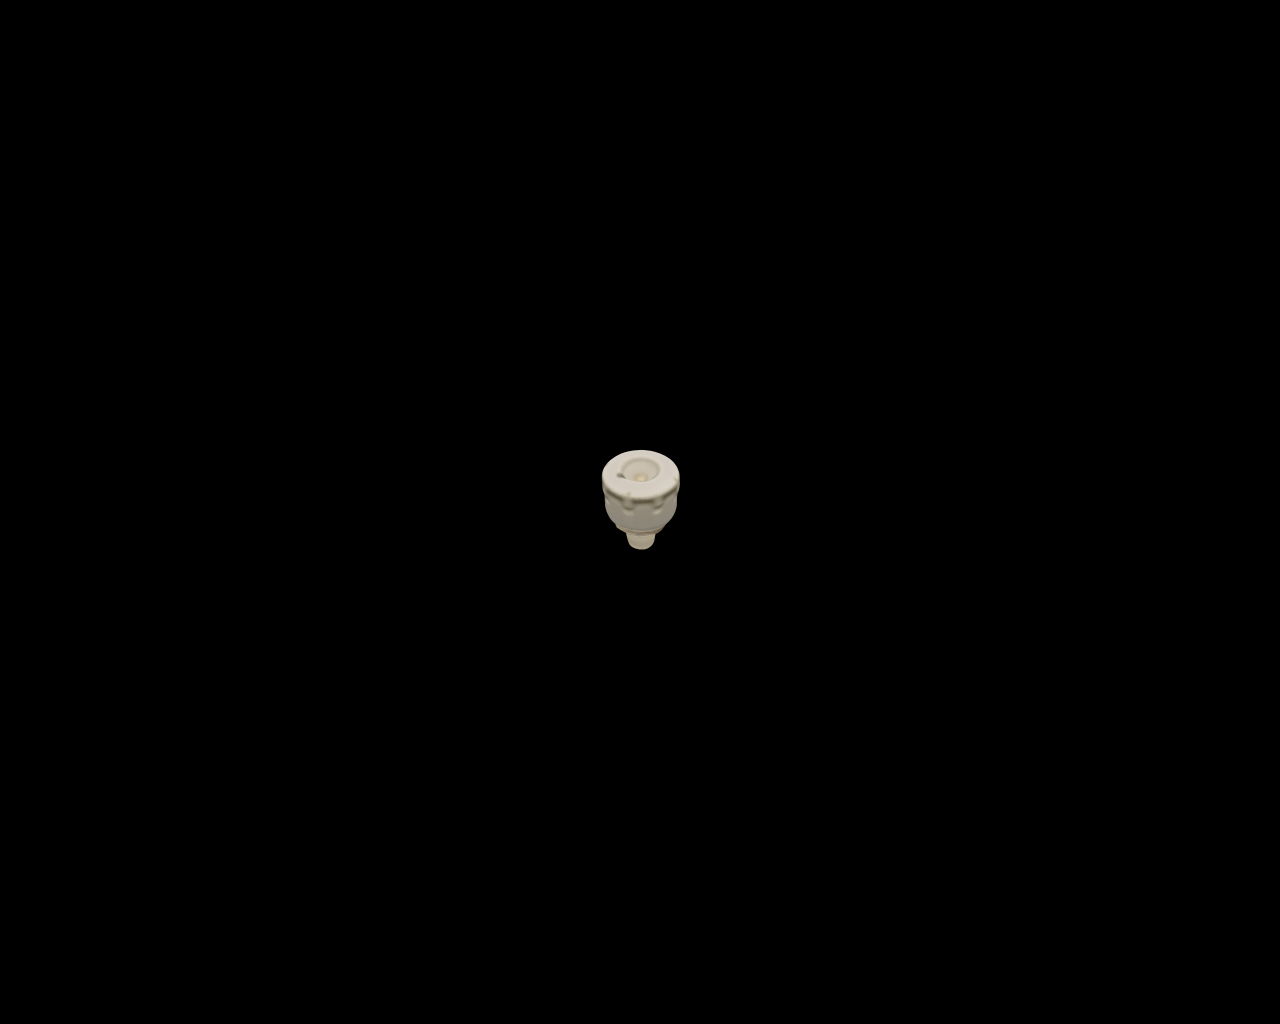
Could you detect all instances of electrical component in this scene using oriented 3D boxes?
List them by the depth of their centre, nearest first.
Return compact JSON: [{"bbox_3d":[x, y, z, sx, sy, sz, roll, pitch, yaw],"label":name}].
[{"bbox_3d":[0.001,-0.003,0.650,0.048,0.062,0.048,0,41,0],"label":"electrical component"}]
